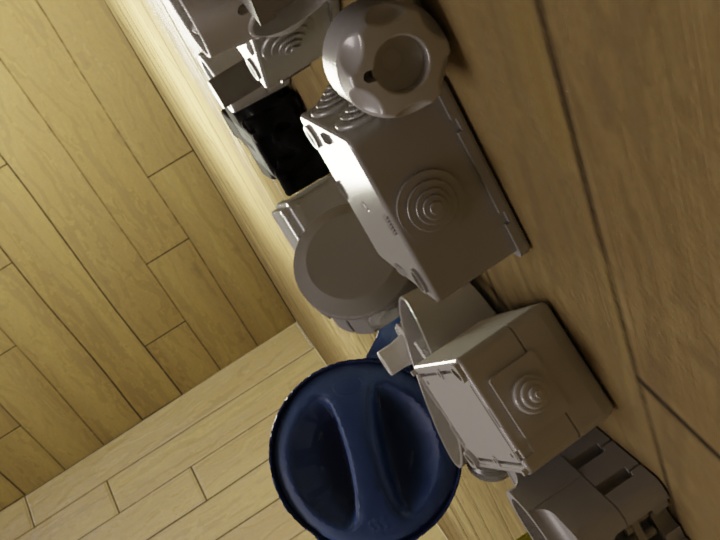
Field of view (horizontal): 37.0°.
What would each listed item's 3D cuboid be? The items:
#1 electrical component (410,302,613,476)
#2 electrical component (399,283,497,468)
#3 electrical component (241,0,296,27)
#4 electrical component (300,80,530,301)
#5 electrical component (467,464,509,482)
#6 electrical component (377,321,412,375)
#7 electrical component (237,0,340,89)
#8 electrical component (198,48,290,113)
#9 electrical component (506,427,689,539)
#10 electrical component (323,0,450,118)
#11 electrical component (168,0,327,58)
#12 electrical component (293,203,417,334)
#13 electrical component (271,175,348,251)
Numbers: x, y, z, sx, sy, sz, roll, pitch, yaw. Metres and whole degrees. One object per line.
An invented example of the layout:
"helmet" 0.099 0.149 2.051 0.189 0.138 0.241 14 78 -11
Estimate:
"electrical component" 0.075 0.055 0.514 0.061 0.061 0.096 57 166 0
"electrical component" 0.055 0.053 0.610 0.099 0.064 0.099 56 174 10
"electrical component" -0.053 -0.170 0.358 0.150 0.062 0.089 54 173 28
"electrical component" 0.021 -0.041 0.482 0.099 0.048 0.100 59 173 -22
"electrical component" 0.096 0.129 0.793 0.040 0.040 0.046 53 168 34
"electrical component" 0.041 0.043 0.680 0.043 0.062 0.043 56 174 10
"electrical component" -0.053 -0.148 0.527 0.099 0.048 0.099 56 174 14
"electrical component" -0.085 -0.147 0.782 0.055 0.047 0.055 56 174 10
"electrical component" 0.112 0.118 0.538 0.050 0.056 0.089 60 173 -24
"electrical component" 0.006 -0.084 0.415 0.043 0.043 0.062 60 174 -26
"electrical component" -0.036 -0.116 0.425 0.044 0.077 0.079 56 175 6
"electrical component" 0.000 0.000 0.713 0.080 0.080 0.051 54 178 26
"electrical component" -0.017 -0.017 0.853 0.108 0.056 0.109 58 174 -7
